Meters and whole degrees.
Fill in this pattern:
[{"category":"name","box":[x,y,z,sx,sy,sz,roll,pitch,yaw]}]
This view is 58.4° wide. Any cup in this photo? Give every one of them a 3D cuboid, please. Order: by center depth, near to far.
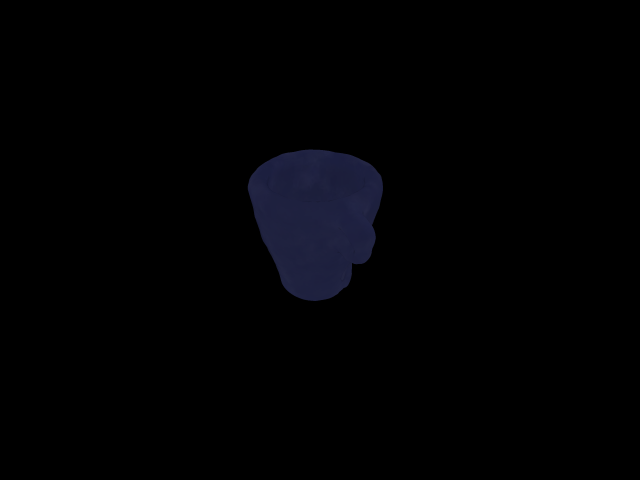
[{"category":"cup","box":[0.004,0.001,0.400,0.092,0.095,0.117,-16,37,-22]}]
